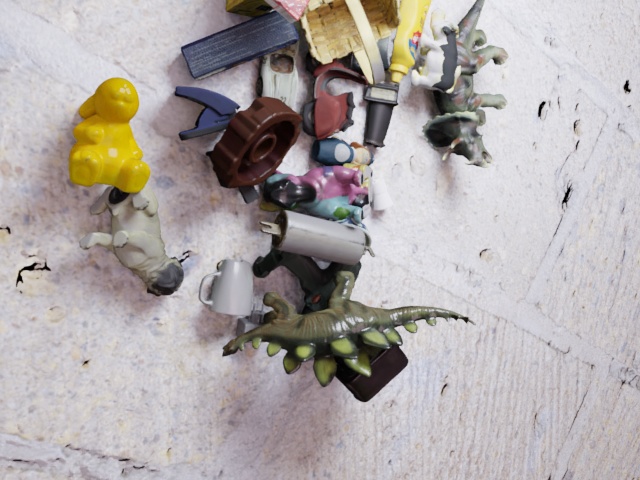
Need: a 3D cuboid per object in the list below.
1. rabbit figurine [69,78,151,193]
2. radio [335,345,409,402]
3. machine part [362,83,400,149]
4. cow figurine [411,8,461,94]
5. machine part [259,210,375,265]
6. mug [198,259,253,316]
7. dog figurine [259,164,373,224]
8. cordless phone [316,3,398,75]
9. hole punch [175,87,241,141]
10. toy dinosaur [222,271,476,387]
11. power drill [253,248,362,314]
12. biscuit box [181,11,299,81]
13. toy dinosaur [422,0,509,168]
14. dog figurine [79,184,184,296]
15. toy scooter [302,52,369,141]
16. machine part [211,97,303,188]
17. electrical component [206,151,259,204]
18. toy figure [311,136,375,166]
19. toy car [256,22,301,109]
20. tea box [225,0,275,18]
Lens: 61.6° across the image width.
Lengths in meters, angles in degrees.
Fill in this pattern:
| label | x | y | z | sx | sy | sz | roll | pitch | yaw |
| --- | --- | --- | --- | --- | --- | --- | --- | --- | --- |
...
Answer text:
| label | x | y | z | sx | sy | sz | roll | pitch | yaw |
| --- | --- | --- | --- | --- | --- | --- | --- | --- | --- |
| rabbit figurine | -0.332 | -0.181 | 0.868 | 0.122 | 0.162 | 0.173 | 7 | 119 | -27 |
| radio | 0.068 | 0.229 | 1.123 | 0.131 | 0.230 | 0.073 | -42 | 116 | -9 |
| machine part | 0.126 | -0.267 | 1.152 | 0.084 | 0.039 | 0.138 | 4 | 103 | -7 |
| cow figurine | 0.256 | -0.395 | 1.124 | 0.068 | 0.098 | 0.167 | -9 | 114 | -70 |
| machine part | -0.002 | -0.003 | 1.030 | 0.243 | 0.079 | 0.079 | 12 | 94 | -24 |
| mug | -0.181 | 0.089 | 1.052 | 0.109 | 0.081 | 0.107 | 12 | 84 | -25 |
| dog figurine | -0.012 | -0.100 | 1.076 | 0.219 | 0.191 | 0.108 | 5 | 105 | 13 |
| cordless phone | 0.057 | -0.413 | 1.083 | 0.184 | 0.089 | 0.146 | 9 | 96 | -18 |
| hole punch | -0.200 | -0.230 | 0.947 | 0.116 | 0.142 | 0.092 | -14 | 103 | -13 |
| toy dinosaur | 0.045 | 0.165 | 1.016 | 0.472 | 0.199 | 0.104 | -15 | 134 | -3 |
| power drill | -0.037 | 0.094 | 1.114 | 0.207 | 0.086 | 0.232 | 38 | 100 | -21 |
| biscuit box | -0.140 | -0.346 | 0.954 | 0.203 | 0.059 | 0.062 | -21 | 107 | -1 |
| toy dinosaur | 0.312 | -0.360 | 1.202 | 0.192 | 0.131 | 0.404 | -13 | 100 | -26 |
| dog figurine | -0.308 | -0.006 | 0.967 | 0.190 | 0.121 | 0.172 | 50 | 55 | -53 |
| toy scooter | 0.036 | -0.287 | 1.063 | 0.135 | 0.075 | 0.183 | 4 | 95 | 7 |
| machine part | -0.110 | -0.168 | 0.932 | 0.056 | 0.179 | 0.179 | 43 | 76 | 12 |
| electrical component | -0.158 | -0.130 | 1.032 | 0.075 | 0.048 | 0.119 | -35 | 115 | -17 |
| toy figure | 0.057 | -0.178 | 1.133 | 0.154 | 0.058 | 0.064 | 4 | 124 | -30 |
| toy car | -0.078 | -0.348 | 1.026 | 0.073 | 0.056 | 0.201 | -1 | 101 | -27 |
| tea box | -0.105 | -0.450 | 0.926 | 0.068 | 0.170 | 0.098 | 0 | 102 | -27 |
